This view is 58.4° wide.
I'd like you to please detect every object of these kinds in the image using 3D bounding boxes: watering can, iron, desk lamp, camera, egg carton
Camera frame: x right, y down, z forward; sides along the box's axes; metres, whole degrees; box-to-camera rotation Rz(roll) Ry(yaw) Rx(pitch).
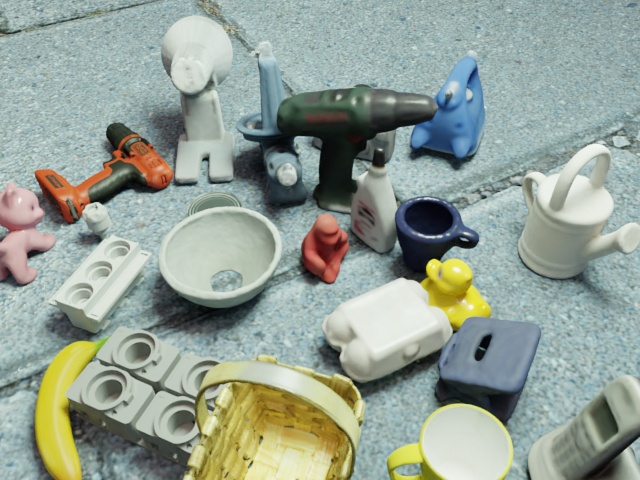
[{"bbox_3d":[0.347,-0.042,0.774,0.172,0.194,0.101,28,53,25],"label":"watering can"},{"bbox_3d":[0.246,-0.261,1.019,0.118,0.141,0.258,16,49,16],"label":"iron"},{"bbox_3d":[-0.200,-0.238,0.956,0.118,0.214,0.203,-5,47,-4],"label":"desk lamp"},{"bbox_3d":[0.073,-0.223,1.015,0.143,0.101,0.137,15,49,15],"label":"camera"},{"bbox_3d":[0.084,0.114,0.718,0.150,0.069,0.107,-22,50,-19],"label":"egg carton"}]

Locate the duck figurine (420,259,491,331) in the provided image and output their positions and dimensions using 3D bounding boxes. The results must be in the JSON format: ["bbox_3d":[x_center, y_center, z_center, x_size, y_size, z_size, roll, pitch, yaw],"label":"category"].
[{"bbox_3d":[0.178,0.065,0.751,0.104,0.086,0.078,34,56,28],"label":"duck figurine"}]

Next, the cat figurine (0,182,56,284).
[{"bbox_3d":[-0.438,-0.020,0.820,0.067,0.118,0.128,2,47,3],"label":"cat figurine"}]

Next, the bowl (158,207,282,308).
[{"bbox_3d":[-0.133,0.035,0.792,0.167,0.075,0.167,0,47,1],"label":"bowl"}]

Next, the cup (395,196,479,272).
[{"bbox_3d":[0.160,0.003,0.803,0.117,0.095,0.092,19,50,18],"label":"cup"}]

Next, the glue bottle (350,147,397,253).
[{"bbox_3d":[0.079,-0.062,0.812,0.037,0.173,0.078,-35,55,-28],"label":"glue bottle"}]

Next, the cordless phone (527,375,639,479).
[{"bbox_3d":[0.271,0.223,0.532,0.094,0.185,0.147,-6,47,-4],"label":"cordless phone"}]

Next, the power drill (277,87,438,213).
[{"bbox_3d":[0.051,-0.138,0.861,0.229,0.208,0.075,10,48,10],"label":"power drill"}]

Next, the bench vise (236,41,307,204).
[{"bbox_3d":[-0.057,-0.180,0.894,0.122,0.220,0.206,-23,50,-20],"label":"bench vise"}]

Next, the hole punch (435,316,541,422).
[{"bbox_3d":[0.196,0.142,0.674,0.101,0.091,0.109,22,51,20],"label":"hole punch"}]

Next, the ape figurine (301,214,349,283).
[{"bbox_3d":[0.007,0.003,0.808,0.078,0.092,0.076,-27,52,-22],"label":"ape figurine"}]
